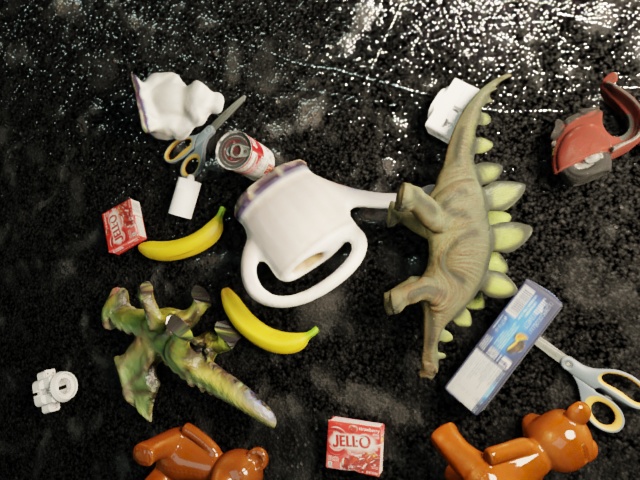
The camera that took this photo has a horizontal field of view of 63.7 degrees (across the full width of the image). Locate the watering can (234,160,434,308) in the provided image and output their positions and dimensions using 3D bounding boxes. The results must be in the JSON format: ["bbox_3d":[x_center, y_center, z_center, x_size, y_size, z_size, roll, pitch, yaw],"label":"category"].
[{"bbox_3d":[0.003,-0.043,0.857,0.348,0.103,0.227,-37,73,-3],"label":"watering can"}]

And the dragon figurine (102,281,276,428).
[{"bbox_3d":[-0.267,0.224,0.919,0.415,0.122,0.239,49,116,20],"label":"dragon figurine"}]

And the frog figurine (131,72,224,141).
[{"bbox_3d":[-0.268,-0.261,0.990,0.160,0.120,0.140,-12,66,-18],"label":"frog figurine"}]
